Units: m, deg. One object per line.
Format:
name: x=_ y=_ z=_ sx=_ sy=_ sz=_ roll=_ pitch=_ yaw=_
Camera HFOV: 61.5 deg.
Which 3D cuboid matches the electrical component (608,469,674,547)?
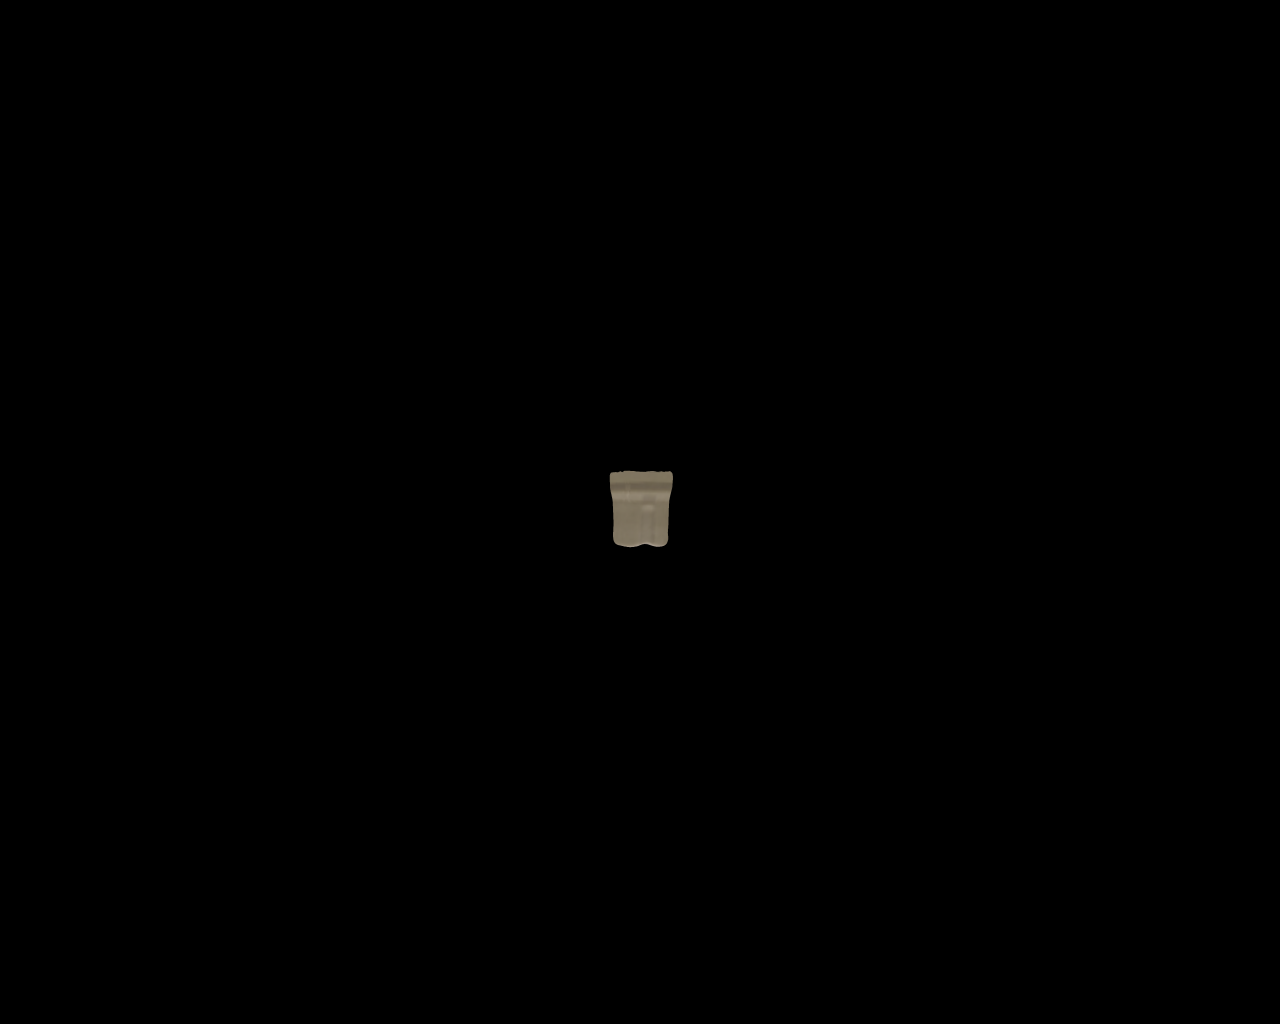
electrical component: x=0.001 y=-0.003 z=0.650 sx=0.040 sy=0.046 sz=0.040 roll=0 pitch=0 yaw=0
